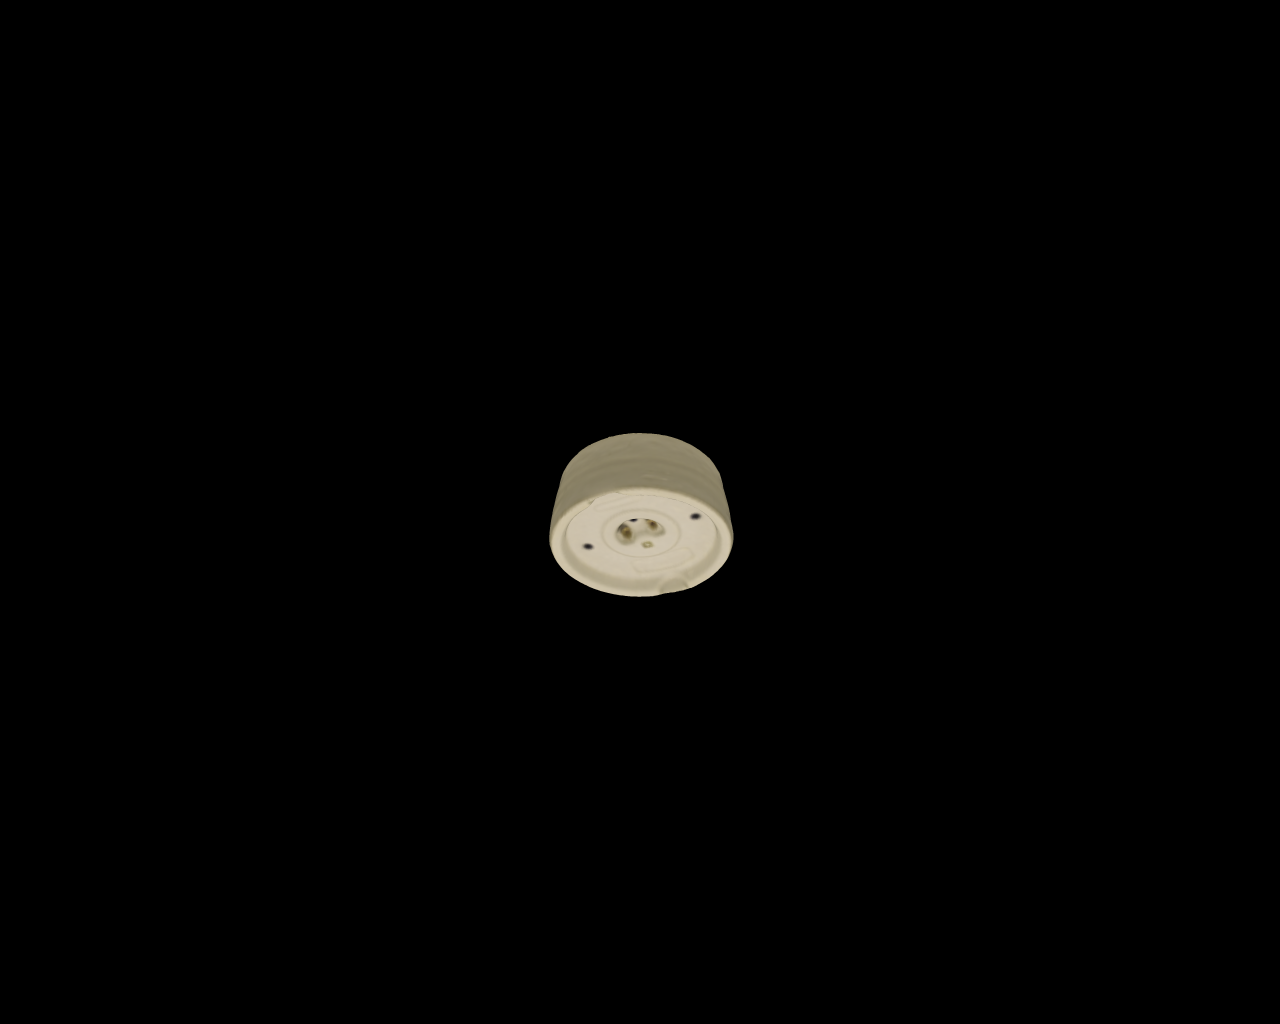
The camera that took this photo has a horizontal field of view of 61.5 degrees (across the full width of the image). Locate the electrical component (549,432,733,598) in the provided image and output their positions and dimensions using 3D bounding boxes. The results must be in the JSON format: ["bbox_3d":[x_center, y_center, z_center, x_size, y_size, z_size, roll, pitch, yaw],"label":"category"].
[{"bbox_3d":[0.001,-0.003,0.650,0.108,0.060,0.108,0,-39,0],"label":"electrical component"}]
